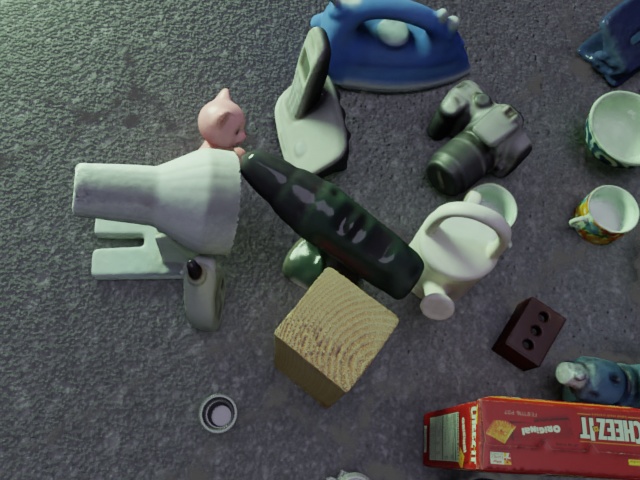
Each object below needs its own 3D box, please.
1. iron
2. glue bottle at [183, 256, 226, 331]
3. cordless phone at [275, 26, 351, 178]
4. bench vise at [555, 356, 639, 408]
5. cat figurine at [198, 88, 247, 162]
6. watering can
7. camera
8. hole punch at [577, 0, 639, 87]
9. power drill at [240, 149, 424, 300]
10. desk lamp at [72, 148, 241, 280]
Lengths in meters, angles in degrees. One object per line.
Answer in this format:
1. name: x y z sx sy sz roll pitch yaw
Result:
1. iron: 0.114 -0.302 0.839 0.258 0.141 0.118 4 69 -3
2. glue bottle: -0.137 0.053 0.668 0.037 0.173 0.078 8 69 -1
3. cordless phone: -0.007 -0.174 0.758 0.094 0.185 0.147 -13 71 -9
4. bench vise: 0.387 0.173 0.643 0.207 0.220 0.121 -9 70 -8
5. cat figurine: -0.142 -0.133 0.767 0.067 0.118 0.128 31 70 7
6. watering can: 0.167 0.015 0.697 0.101 0.194 0.173 3 69 -3
7. camera: 0.207 -0.139 0.808 0.137 0.101 0.143 -39 77 -17
8. hole punch: 0.487 -0.316 0.902 0.109 0.091 0.101 -37 76 -16
9. power drill: 0.006 0.002 0.680 0.229 0.208 0.076 31 70 7
10. desk lamp: -0.188 -0.026 0.672 0.203 0.213 0.118 -2 70 -5
